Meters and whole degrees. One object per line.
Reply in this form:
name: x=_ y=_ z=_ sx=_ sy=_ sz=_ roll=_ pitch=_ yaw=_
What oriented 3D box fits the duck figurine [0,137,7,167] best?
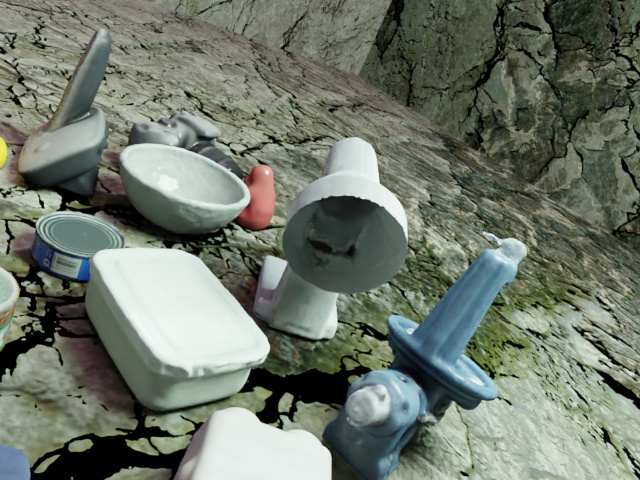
duck figurine: x=-0.398 y=-0.134 z=0.659 sx=0.078 sy=0.086 sz=0.104 roll=10 pitch=27 yaw=-34

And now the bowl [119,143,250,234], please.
bowl: x=-0.179 y=-0.055 z=0.735 sx=0.167 sy=0.074 sz=0.167 roll=22 pitch=22 yaw=-9

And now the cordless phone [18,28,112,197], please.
cordless phone: x=-0.296 y=-0.160 z=0.695 sx=0.094 sy=0.185 sz=0.147 roll=12 pitch=26 yaw=-30

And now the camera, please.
camera: x=-0.187 y=-0.121 z=0.838 sx=0.136 sy=0.101 sz=0.144 roll=35 pitch=24 yaw=22

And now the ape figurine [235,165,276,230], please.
ape figurine: x=-0.093 y=-0.067 z=0.831 sx=0.078 sy=0.092 sz=0.076 roll=8 pitch=28 yaw=-36

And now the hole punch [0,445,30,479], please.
hole punch: x=-0.201 y=0.133 z=0.274 sx=0.109 sy=0.091 sz=0.101 roll=12 pitch=26 yaw=-29

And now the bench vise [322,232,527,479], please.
bench vise: x=0.109 y=0.104 z=0.499 sx=0.121 sy=0.219 sz=0.208 roll=30 pitch=22 yaw=10

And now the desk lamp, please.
desk lamp: x=0.006 y=0.002 z=0.622 sx=0.118 sy=0.213 sz=0.203 roll=21 pitch=23 yaw=-11

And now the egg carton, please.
egg carton: x=-0.046 y=0.177 z=0.369 sx=0.107 sy=0.069 sz=0.150 roll=22 pitch=22 yaw=-8
